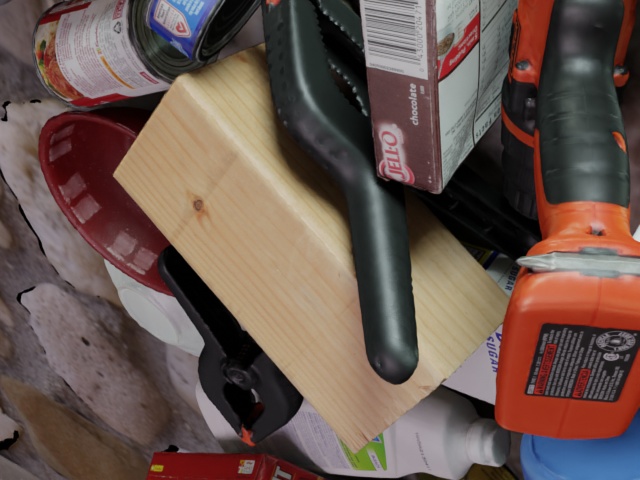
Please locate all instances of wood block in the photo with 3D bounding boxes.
[{"bbox_3d":[-0.004,0.001,0.592,0.206,0.090,0.091,48,131,7],"label":"wood block"}]

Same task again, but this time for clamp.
[{"bbox_3d":[0.028,-0.039,0.534,0.036,0.164,0.210,-32,95,42],"label":"clamp"},{"bbox_3d":[-0.058,0.074,0.727,0.120,0.039,0.172,28,136,17],"label":"clamp"}]

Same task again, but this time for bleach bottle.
[{"bbox_3d":[0.026,0.138,0.792,0.251,0.068,0.102,3,131,39],"label":"bleach bottle"}]

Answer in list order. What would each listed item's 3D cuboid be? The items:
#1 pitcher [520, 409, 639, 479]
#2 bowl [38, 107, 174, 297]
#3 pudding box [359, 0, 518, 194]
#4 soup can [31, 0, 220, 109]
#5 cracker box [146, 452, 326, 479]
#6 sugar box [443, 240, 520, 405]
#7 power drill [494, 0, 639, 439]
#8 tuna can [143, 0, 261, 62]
[{"bbox_3d":[0.197,0.198,0.653,0.149,0.144,0.243,-5,123,31],"label":"pitcher"},{"bbox_3d":[-0.115,-0.036,0.738,0.162,0.055,0.162,25,142,21],"label":"bowl"},{"bbox_3d":[0.058,-0.092,0.485,0.039,0.090,0.113,20,140,25],"label":"pudding box"},{"bbox_3d":[-0.116,-0.119,0.638,0.102,0.068,0.068,-3,127,44],"label":"soup can"},{"bbox_3d":[-0.021,0.241,0.877,0.213,0.072,0.164,31,153,-31],"label":"cracker box"},{"bbox_3d":[0.060,0.038,0.664,0.176,0.048,0.093,18,136,25],"label":"sugar box"},{"bbox_3d":[0.102,-0.017,0.447,0.057,0.187,0.184,1,144,6],"label":"power drill"},{"bbox_3d":[-0.050,-0.133,0.544,0.034,0.086,0.086,38,145,0],"label":"tuna can"}]
